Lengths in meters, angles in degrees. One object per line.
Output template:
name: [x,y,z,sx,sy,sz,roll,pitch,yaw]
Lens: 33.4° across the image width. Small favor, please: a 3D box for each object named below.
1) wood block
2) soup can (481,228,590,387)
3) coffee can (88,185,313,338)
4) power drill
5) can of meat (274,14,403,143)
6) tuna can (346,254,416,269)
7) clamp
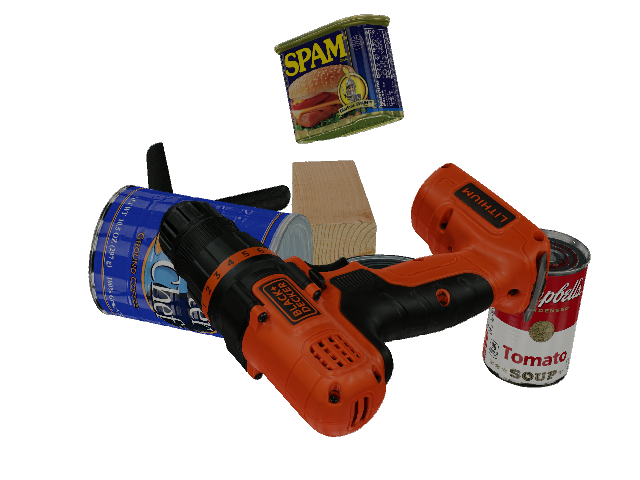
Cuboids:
wood block: [0.014,-0.028,1.433,0.090,0.090,0.206,-2,27,-6]
soup can: [0.161,0.051,0.805,0.068,0.102,0.068,2,28,-1]
coffee can: [-0.087,0.019,0.805,0.140,0.103,0.102,10,3,16]
power drill: [0.021,0.015,0.611,0.187,0.057,0.185,-21,47,-28]
can of meat: [0.016,-0.132,0.887,0.102,0.084,0.057,-12,-2,42]
tuna can: [0.057,0.038,0.978,0.086,0.034,0.086,0,12,0]
clamp: [-0.150,-0.027,1.055,0.165,0.036,0.209,24,41,21]
